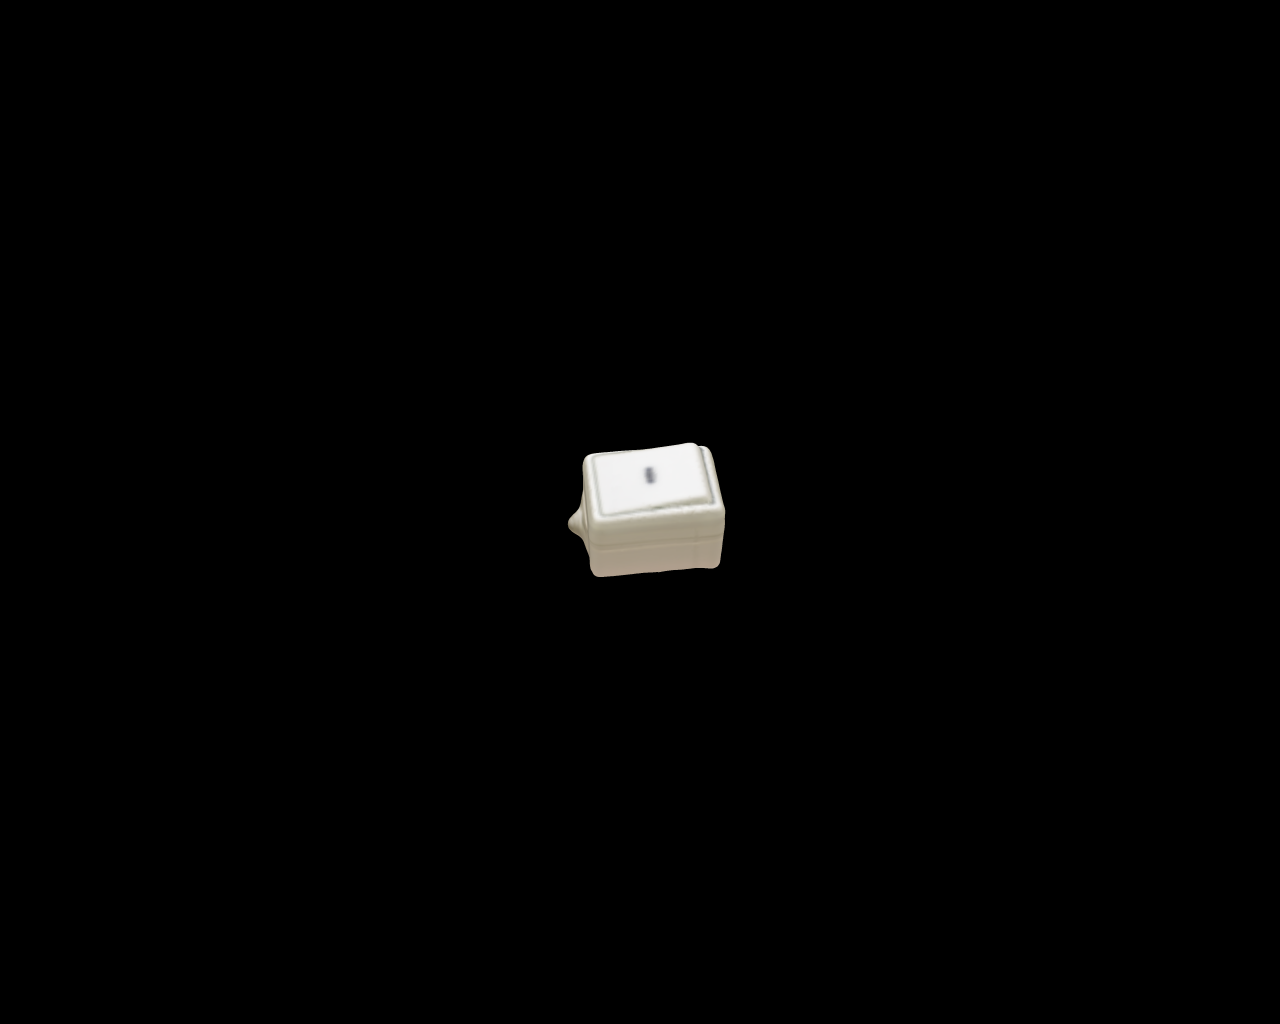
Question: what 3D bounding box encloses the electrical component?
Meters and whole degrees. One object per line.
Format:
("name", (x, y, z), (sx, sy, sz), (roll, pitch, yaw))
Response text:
("electrical component", (0.001, -0.003, 0.650), (0.096, 0.062, 0.061), (-4, -43, -4))
